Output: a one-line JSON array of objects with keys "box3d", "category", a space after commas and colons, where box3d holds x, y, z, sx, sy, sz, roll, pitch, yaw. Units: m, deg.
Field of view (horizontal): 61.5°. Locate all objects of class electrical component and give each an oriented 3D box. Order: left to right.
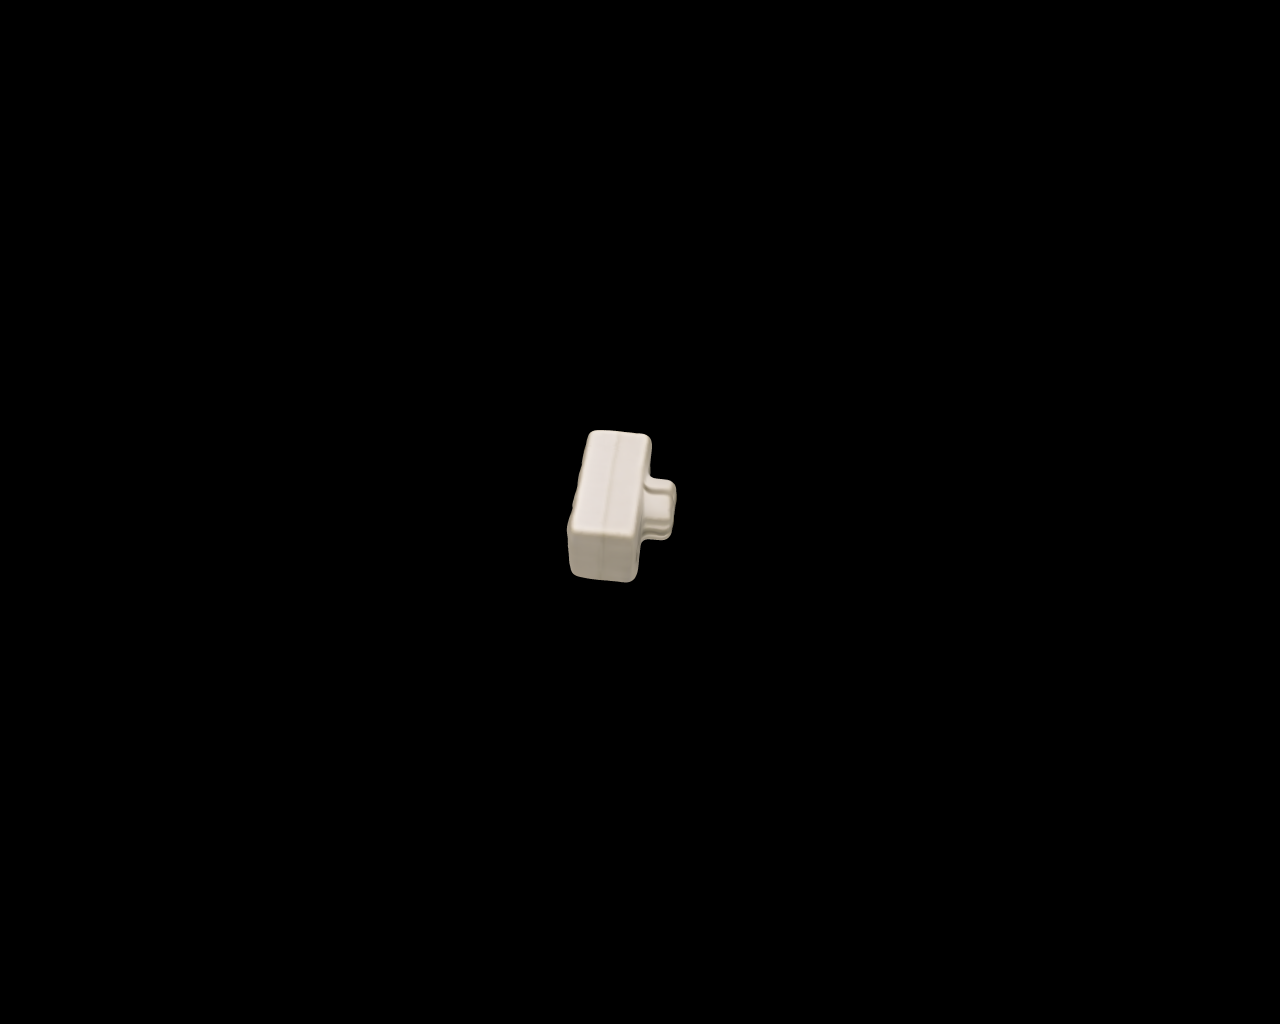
[{"box3d": [0.001, -0.003, 0.650, 0.076, 0.083, 0.047, 5, -39, 4], "category": "electrical component"}]
